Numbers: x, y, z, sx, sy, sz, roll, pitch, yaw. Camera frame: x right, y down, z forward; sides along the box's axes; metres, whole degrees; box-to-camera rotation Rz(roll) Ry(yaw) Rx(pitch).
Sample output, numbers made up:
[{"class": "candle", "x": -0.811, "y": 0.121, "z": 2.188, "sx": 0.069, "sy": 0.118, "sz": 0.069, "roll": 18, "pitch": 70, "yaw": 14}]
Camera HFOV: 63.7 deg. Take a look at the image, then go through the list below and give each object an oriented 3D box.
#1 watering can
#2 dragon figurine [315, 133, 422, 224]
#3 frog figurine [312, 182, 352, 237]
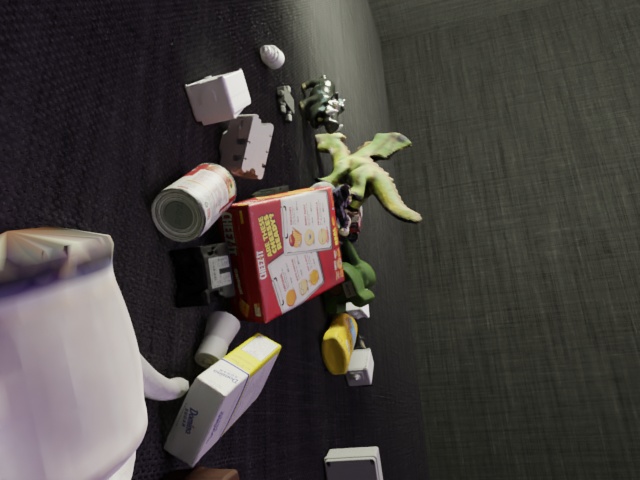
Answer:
[{"class": "watering can", "x": -0.181, "y": 0.098, "z": 0.394, "sx": 0.349, "sy": 0.104, "sz": 0.223, "roll": -78, "pitch": 157, "yaw": -84}, {"class": "dragon figurine", "x": 0.129, "y": -0.181, "z": 1.255, "sx": 0.246, "sy": 0.414, "sz": 0.120, "roll": -52, "pitch": 142, "yaw": -17}, {"class": "frog figurine", "x": 0.004, "y": -0.060, "z": 1.182, "sx": 0.158, "sy": 0.123, "sz": 0.137, "roll": -15, "pitch": -87, "yaw": 69}]
